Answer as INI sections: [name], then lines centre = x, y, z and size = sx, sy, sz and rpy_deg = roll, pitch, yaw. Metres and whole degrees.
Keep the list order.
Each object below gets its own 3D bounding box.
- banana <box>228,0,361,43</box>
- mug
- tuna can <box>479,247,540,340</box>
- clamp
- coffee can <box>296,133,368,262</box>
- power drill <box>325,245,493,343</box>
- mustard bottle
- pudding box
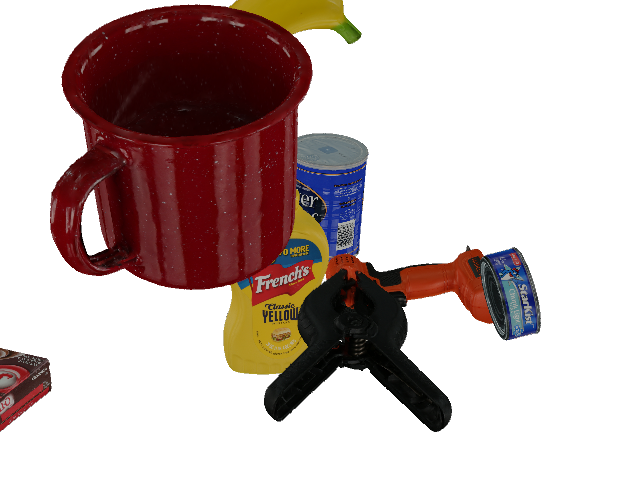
[banana]
centre = -0.039, -0.126, 0.697
size = 0.037, 0.069, 0.197
rpy_deg = -11, 23, 49
[mug]
centre = -0.057, -0.028, 0.418
size = 0.093, 0.081, 0.117
rpy_deg = 26, 48, 24
[tuna can]
centre = 0.181, 0.052, 1.024
size = 0.033, 0.086, 0.086
rpy_deg = -14, 0, -2
[clamp]
centre = 0.033, 0.075, 0.743
size = 0.120, 0.039, 0.171
rpy_deg = 14, 32, 1
[coffee can]
centre = 0.005, -0.054, 1.370
size = 0.103, 0.140, 0.103
rpy_deg = 3, 28, -2
[power drill]
centre = 0.102, 0.064, 1.193
size = 0.187, 0.057, 0.184
rpy_deg = -4, 28, -4
[mustard bottle]
centre = -0.040, 0.026, 0.966
size = 0.096, 0.192, 0.058
rpy_deg = -4, 24, -11
[pudding box]
centre = -0.312, 0.130, 0.951
size = 0.114, 0.039, 0.089
rpy_deg = 7, 23, 20
